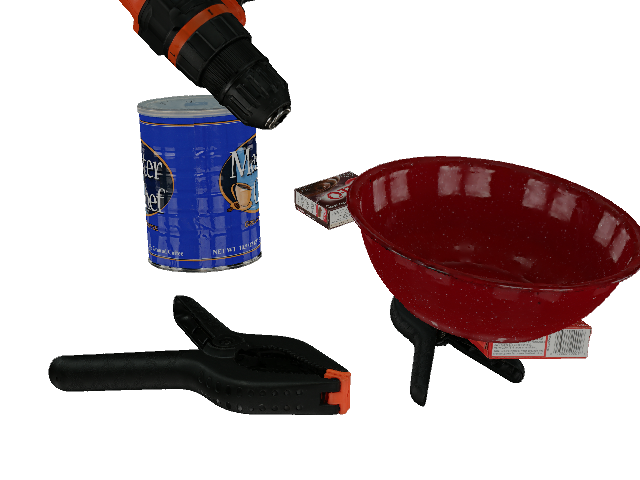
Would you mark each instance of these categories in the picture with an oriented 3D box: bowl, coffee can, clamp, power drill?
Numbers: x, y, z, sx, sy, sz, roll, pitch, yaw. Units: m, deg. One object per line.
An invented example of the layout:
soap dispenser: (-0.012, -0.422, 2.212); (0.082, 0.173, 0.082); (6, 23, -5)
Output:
bowl: (0.091, 0.009, 0.580); (0.162, 0.055, 0.162); (6, 26, -3)
coffee can: (-0.105, -0.053, 0.940); (0.103, 0.140, 0.103); (-1, 14, 0)
clamp: (0.131, 0.093, 1.084); (0.120, 0.171, 0.039); (0, -44, -17)
power drill: (-0.042, -0.178, 0.739); (0.187, 0.184, 0.057); (-37, -10, -34)
clamp: (-0.070, 0.087, 0.793); (0.210, 0.036, 0.164); (7, 20, 20)

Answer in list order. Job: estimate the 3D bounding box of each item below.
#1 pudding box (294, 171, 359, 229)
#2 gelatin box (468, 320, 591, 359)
pudding box: (0.030, -0.062, 1.622); (0.113, 0.039, 0.090); (-22, 34, -30)
gelatin box: (0.162, 0.069, 0.865); (0.089, 0.030, 0.073); (1, 16, -14)
